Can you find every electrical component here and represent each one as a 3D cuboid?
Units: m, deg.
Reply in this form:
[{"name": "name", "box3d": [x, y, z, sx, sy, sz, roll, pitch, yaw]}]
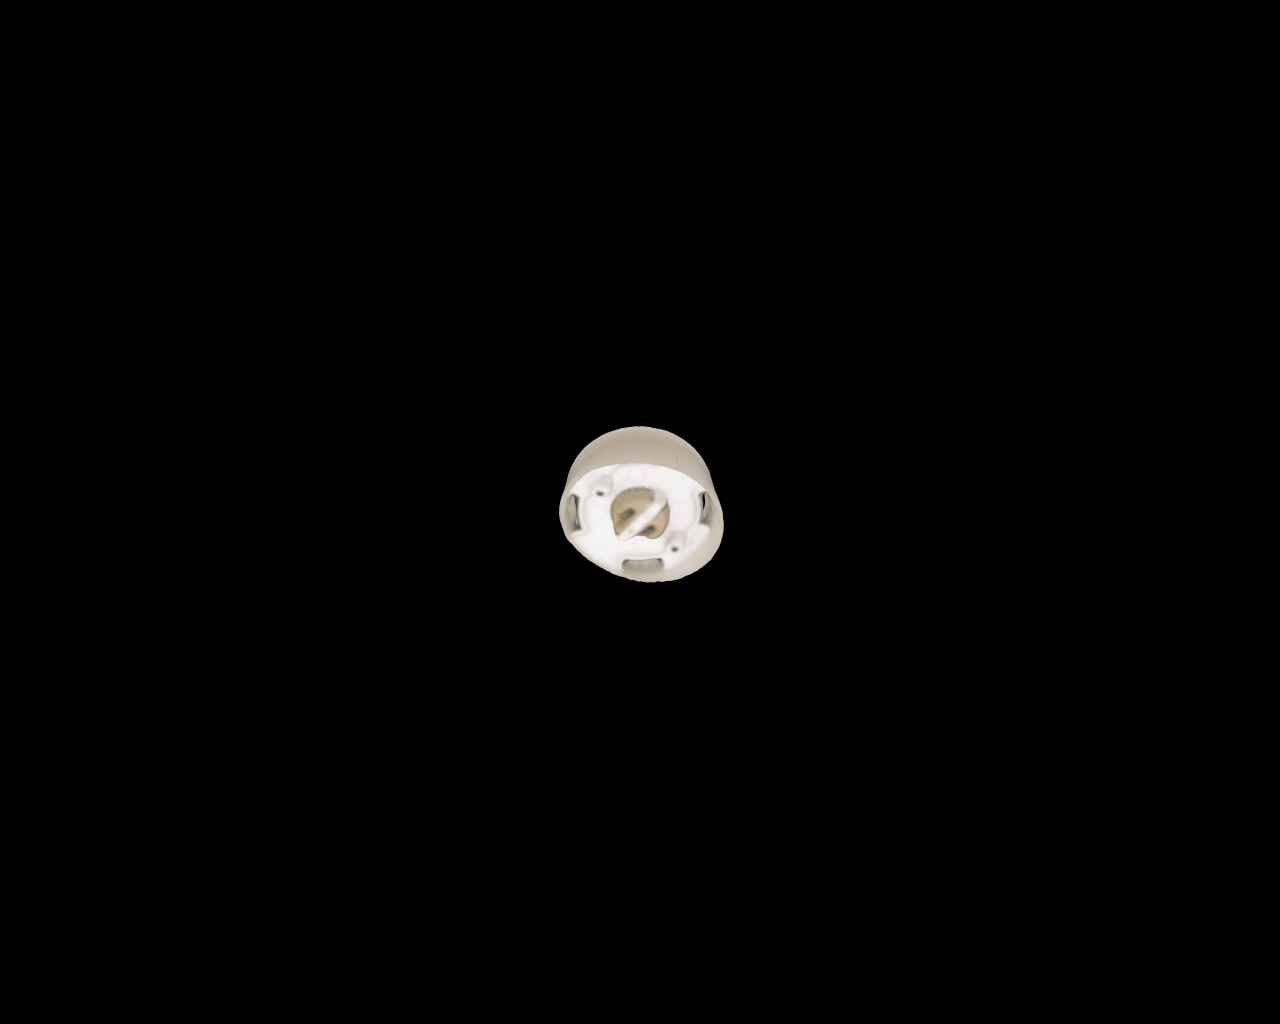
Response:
[{"name": "electrical component", "box3d": [0.001, -0.003, 0.650, 0.099, 0.099, 0.064, 0, 33, 0]}]
